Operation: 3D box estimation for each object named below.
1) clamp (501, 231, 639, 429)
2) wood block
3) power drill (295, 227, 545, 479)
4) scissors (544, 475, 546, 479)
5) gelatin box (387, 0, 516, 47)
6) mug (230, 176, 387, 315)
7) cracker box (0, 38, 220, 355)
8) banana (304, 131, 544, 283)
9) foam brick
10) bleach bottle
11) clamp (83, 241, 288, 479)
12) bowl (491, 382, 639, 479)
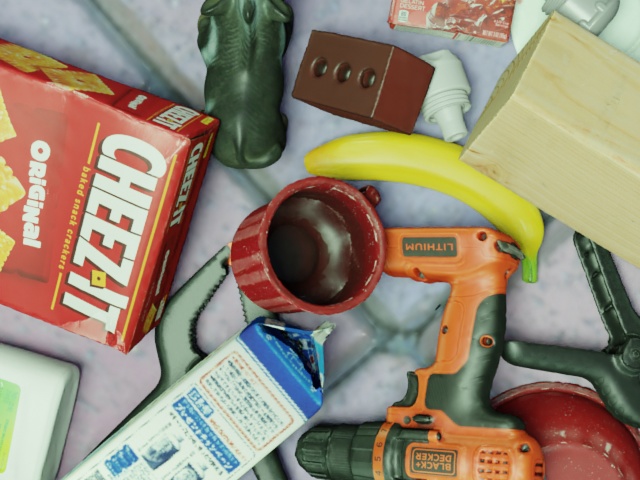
[{"bbox_3d":[0.224,0.074,0.788,0.171,0.039,0.120,32,81,-10],"label":"clamp"},{"bbox_3d":[0.216,-0.055,0.745,0.206,0.091,0.090,31,62,-2],"label":"wood block"},{"bbox_3d":[0.069,0.086,0.752,0.185,0.057,0.187,-1,81,29],"label":"power drill"},{"bbox_3d":[0.142,0.226,0.739,0.096,0.016,0.202,-26,78,16],"label":"scissors"},{"bbox_3d":[0.099,-0.185,0.779,0.089,0.030,0.073,9,92,-2],"label":"gelatin box"},{"bbox_3d":[-0.005,0.001,0.747,0.117,0.082,0.093,-44,101,-23],"label":"mug"},{"bbox_3d":[-0.196,-0.038,0.722,0.214,0.072,0.164,21,111,6],"label":"cracker box"},{"bbox_3d":[0.088,-0.039,0.782,0.198,0.037,0.069,27,91,-2],"label":"banana"},{"bbox_3d":[0.030,-0.111,0.752,0.078,0.051,0.053,19,92,38],"label":"foam brick"},{"bbox_3d":[-0.308,0.107,0.767,0.251,0.068,0.102,14,92,1],"label":"bleach bottle"},{"bbox_3d":[-0.090,0.104,0.783,0.164,0.036,0.210,5,90,-2],"label":"clamp"},{"bbox_3d":[0.175,0.188,0.785,0.162,0.055,0.162,0,92,-2],"label":"bowl"}]
